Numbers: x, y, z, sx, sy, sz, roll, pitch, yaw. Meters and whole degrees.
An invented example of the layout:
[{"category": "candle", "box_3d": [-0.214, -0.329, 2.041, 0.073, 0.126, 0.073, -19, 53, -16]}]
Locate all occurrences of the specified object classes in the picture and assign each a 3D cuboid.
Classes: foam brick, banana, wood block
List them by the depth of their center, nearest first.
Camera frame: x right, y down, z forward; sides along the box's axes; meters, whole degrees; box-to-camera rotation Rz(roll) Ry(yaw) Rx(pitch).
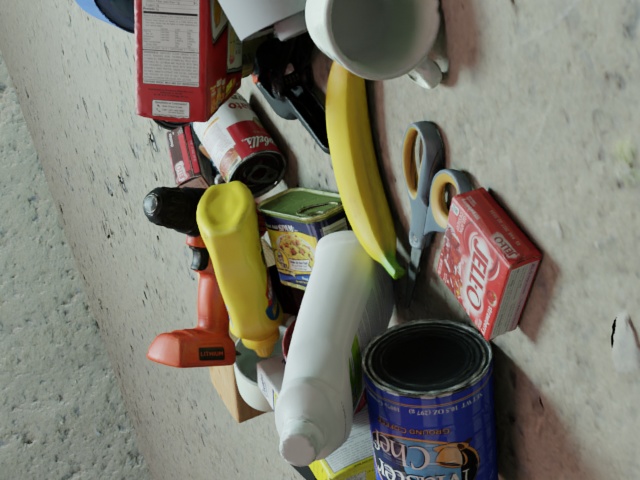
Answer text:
[{"category": "banana", "box_3d": [0.037, -0.065, 0.903, 0.070, 0.037, 0.198, 4, 112, 61]}, {"category": "foam brick", "box_3d": [-0.018, 0.046, 1.123, 0.078, 0.051, 0.053, -6, 103, 70]}, {"category": "wood block", "box_3d": [-0.086, 0.113, 1.306, 0.090, 0.090, 0.206, 51, 152, 44]}]

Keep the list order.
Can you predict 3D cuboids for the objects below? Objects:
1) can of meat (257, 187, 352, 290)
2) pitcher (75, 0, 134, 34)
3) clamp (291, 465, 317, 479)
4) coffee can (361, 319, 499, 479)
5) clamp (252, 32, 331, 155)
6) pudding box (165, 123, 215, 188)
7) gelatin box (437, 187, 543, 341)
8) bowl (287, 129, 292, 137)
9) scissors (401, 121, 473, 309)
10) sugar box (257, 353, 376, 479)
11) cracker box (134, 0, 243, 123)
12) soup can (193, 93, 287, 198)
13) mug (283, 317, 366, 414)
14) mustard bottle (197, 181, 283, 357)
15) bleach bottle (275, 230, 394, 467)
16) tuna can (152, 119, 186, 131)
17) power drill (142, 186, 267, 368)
[{"category": "can of meat", "box_3d": [-0.007, 0.001, 1.025, 0.102, 0.057, 0.084, 13, 123, 51]}, {"category": "pitcher", "box_3d": [-0.217, -0.300, 1.239, 0.243, 0.144, 0.149, -150, 56, -66]}, {"category": "clamp", "box_3d": [-0.001, 0.256, 1.293, 0.164, 0.036, 0.210, 68, 158, 15]}, {"category": "coffee can", "box_3d": [0.091, 0.149, 0.858, 0.103, 0.102, 0.140, 41, 145, 54]}, {"category": "clamp", "box_3d": [-0.026, -0.154, 0.980, 0.172, 0.039, 0.120, 38, 140, 56]}, {"category": "pudding box", "box_3d": [-0.140, -0.071, 1.274, 0.113, 0.039, 0.090, 55, -165, -50]}, {"category": "gelatin box", "box_3d": [0.119, 0.017, 0.769, 0.073, 0.030, 0.089, 56, 156, 34]}, {"category": "bowl", "box_3d": [0.017, -0.113, 1.140, 0.055, 0.161, 0.162, -50, 56, 34]}, {"category": "scissors", "box_3d": [0.090, 0.001, 0.850, 0.096, 0.016, 0.202, 47, 150, 48]}, {"category": "sugar box", "box_3d": [0.012, 0.182, 1.110, 0.176, 0.093, 0.048, 51, 151, 45]}, {"category": "cracker box", "box_3d": [-0.112, -0.224, 0.929, 0.164, 0.072, 0.214, -70, -17, -70]}, {"category": "soup can", "box_3d": [-0.087, -0.102, 1.143, 0.102, 0.068, 0.068, 57, 156, 33]}, {"category": "mug", "box_3d": [0.022, 0.130, 1.063, 0.117, 0.093, 0.081, 19, 142, 19]}, {"category": "mustard bottle", "box_3d": [-0.076, 0.043, 1.086, 0.096, 0.058, 0.191, -100, -2, -56]}, {"category": "bleach bottle", "box_3d": [0.009, 0.090, 0.871, 0.250, 0.068, 0.102, -64, -33, -61]}, {"category": "tuna can", "box_3d": [-0.170, -0.175, 1.267, 0.034, 0.086, 0.086, -132, 30, -51]}, {"category": "power drill", "box_3d": [-0.129, 0.039, 1.125, 0.057, 0.184, 0.188, 12, 92, 35]}]
